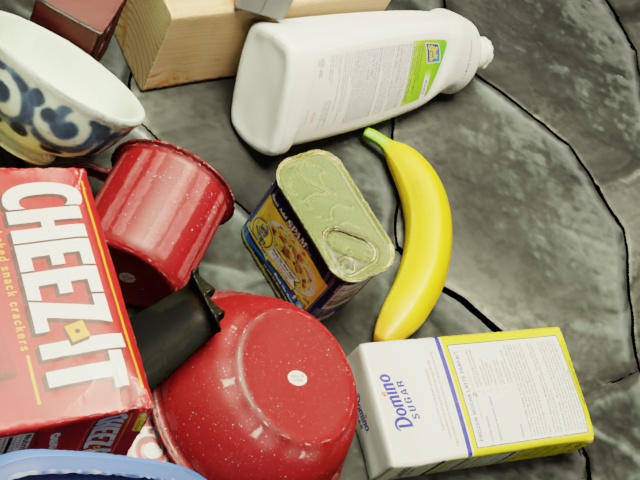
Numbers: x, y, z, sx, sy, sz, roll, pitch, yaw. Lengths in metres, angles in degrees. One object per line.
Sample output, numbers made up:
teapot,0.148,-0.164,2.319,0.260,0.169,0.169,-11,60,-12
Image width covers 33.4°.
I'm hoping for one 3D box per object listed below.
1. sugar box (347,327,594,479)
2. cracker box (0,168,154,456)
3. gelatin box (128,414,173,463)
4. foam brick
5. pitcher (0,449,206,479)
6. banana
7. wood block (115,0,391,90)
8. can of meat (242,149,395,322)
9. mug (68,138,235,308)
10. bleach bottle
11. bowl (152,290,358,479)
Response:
sugar box,0.109,0.118,0.781,0.176,0.048,0.093,-2,64,-24
cracker box,-0.212,0.044,0.557,0.213,0.072,0.164,-4,58,-31
gelatin box,-0.122,0.119,0.674,0.073,0.030,0.089,8,59,-23
foam brick,-0.180,-0.155,0.778,0.051,0.078,0.053,28,55,-10
pitcher,-0.096,0.200,0.569,0.242,0.149,0.145,8,63,-27
banana,0.071,-0.002,0.842,0.069,0.037,0.198,0,58,-3
wood block,-0.056,-0.195,0.855,0.205,0.091,0.090,-15,69,-32
can of meat,-0.005,0.001,0.768,0.057,0.084,0.102,-22,73,-34
mug,-0.126,-0.013,0.716,0.117,0.093,0.081,25,58,-3
bleach bottle,0.049,-0.138,0.881,0.250,0.103,0.068,-14,40,-39
bowl,-0.029,0.097,0.696,0.161,0.055,0.162,21,52,-30
